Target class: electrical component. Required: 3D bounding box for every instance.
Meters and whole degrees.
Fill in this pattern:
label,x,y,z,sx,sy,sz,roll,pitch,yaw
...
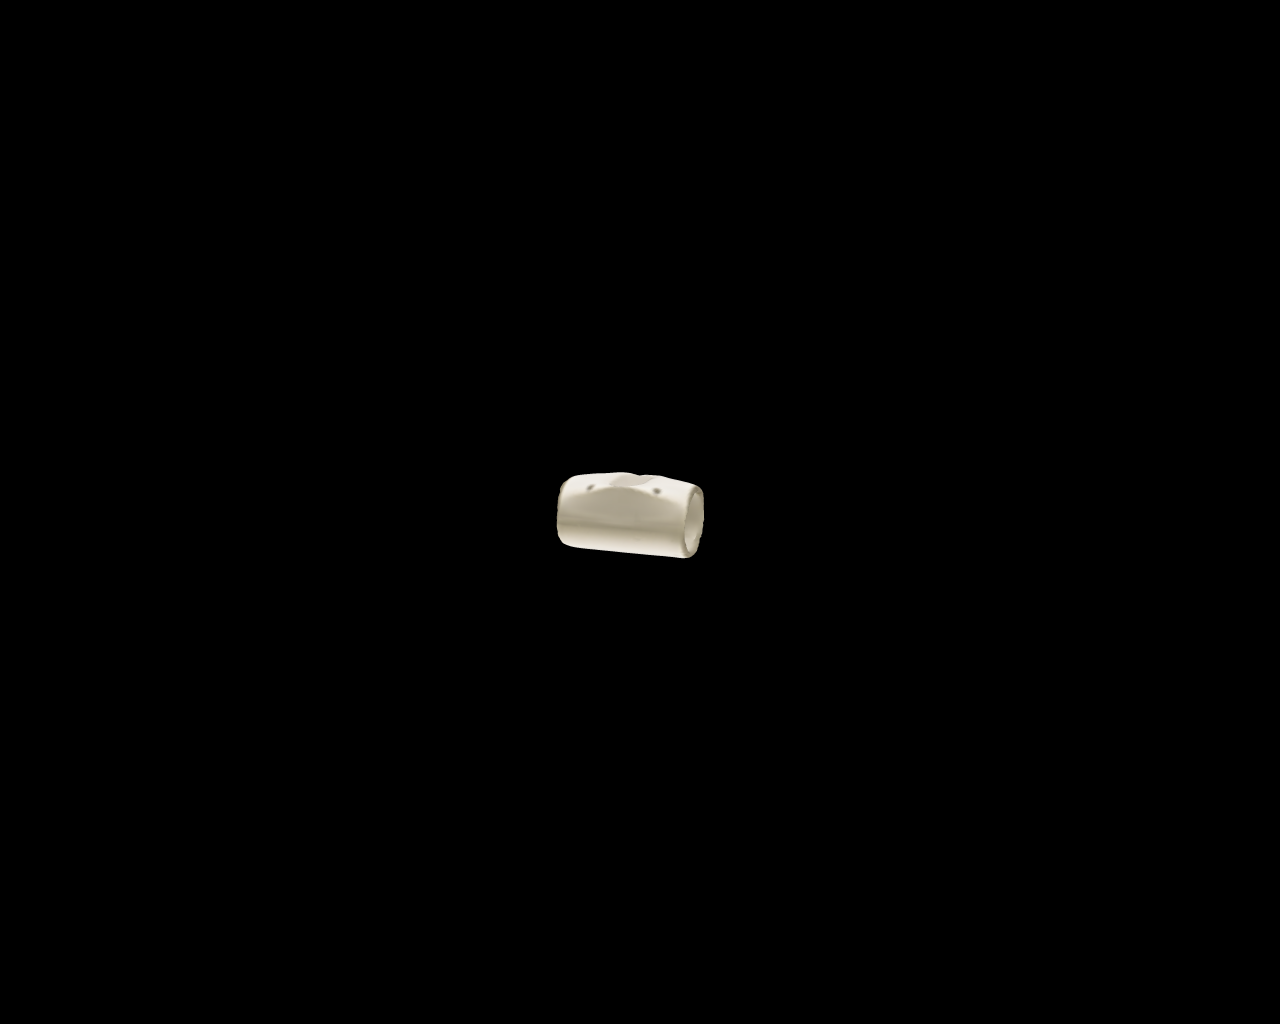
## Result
label,x,y,z,sx,sy,sz,roll,pitch,yaw
electrical component,0.001,-0.003,0.650,0.077,0.043,0.079,5,16,18
